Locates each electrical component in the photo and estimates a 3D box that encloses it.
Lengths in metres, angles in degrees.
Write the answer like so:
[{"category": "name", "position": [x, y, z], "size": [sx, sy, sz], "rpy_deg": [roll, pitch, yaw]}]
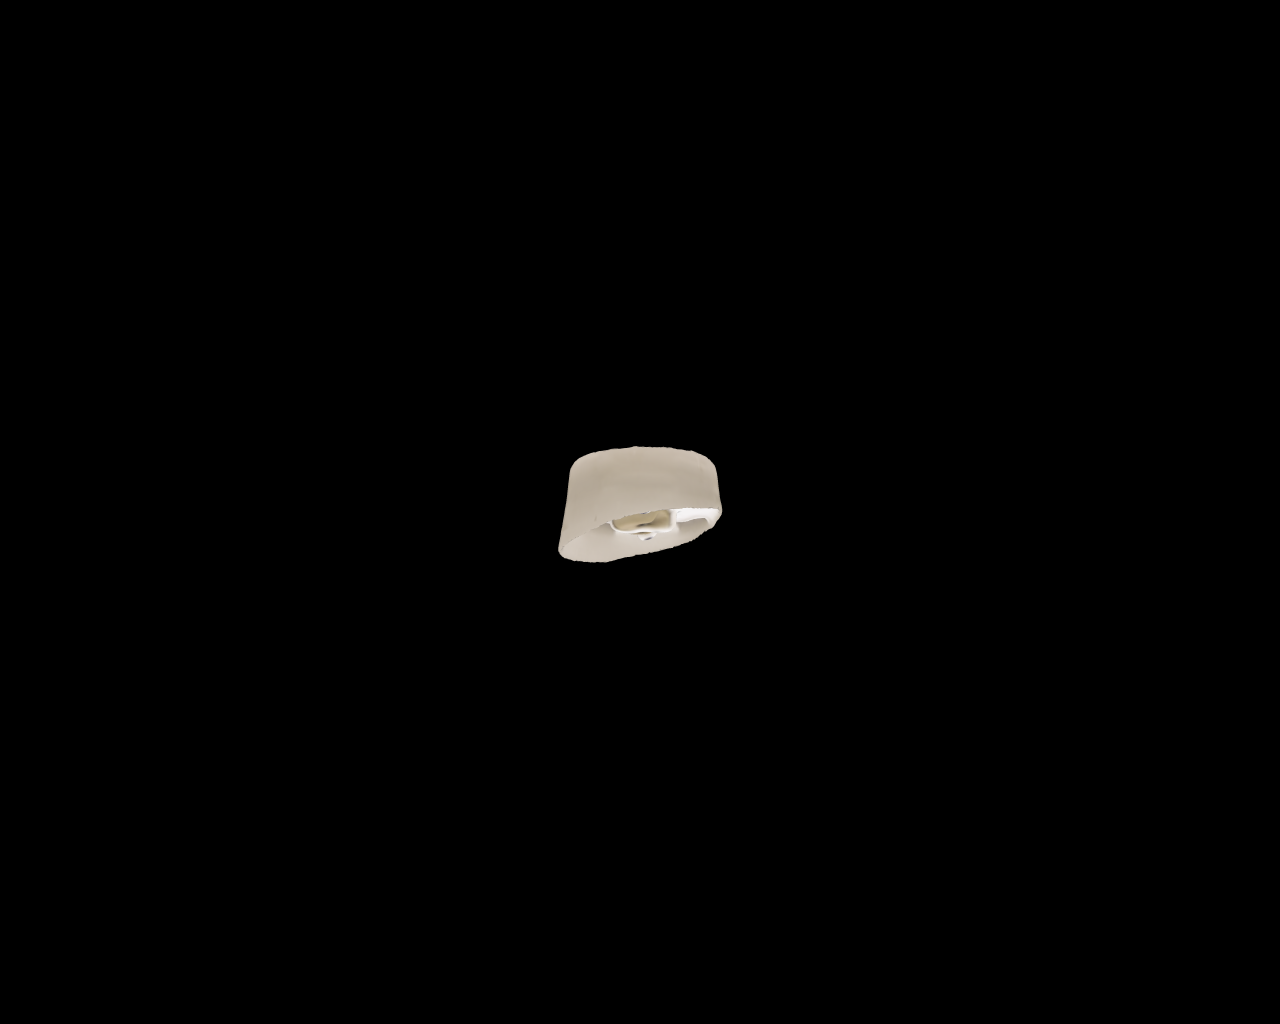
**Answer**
[{"category": "electrical component", "position": [0.001, -0.003, 0.650], "size": [0.099, 0.064, 0.099], "rpy_deg": [0, -16, 0]}]
